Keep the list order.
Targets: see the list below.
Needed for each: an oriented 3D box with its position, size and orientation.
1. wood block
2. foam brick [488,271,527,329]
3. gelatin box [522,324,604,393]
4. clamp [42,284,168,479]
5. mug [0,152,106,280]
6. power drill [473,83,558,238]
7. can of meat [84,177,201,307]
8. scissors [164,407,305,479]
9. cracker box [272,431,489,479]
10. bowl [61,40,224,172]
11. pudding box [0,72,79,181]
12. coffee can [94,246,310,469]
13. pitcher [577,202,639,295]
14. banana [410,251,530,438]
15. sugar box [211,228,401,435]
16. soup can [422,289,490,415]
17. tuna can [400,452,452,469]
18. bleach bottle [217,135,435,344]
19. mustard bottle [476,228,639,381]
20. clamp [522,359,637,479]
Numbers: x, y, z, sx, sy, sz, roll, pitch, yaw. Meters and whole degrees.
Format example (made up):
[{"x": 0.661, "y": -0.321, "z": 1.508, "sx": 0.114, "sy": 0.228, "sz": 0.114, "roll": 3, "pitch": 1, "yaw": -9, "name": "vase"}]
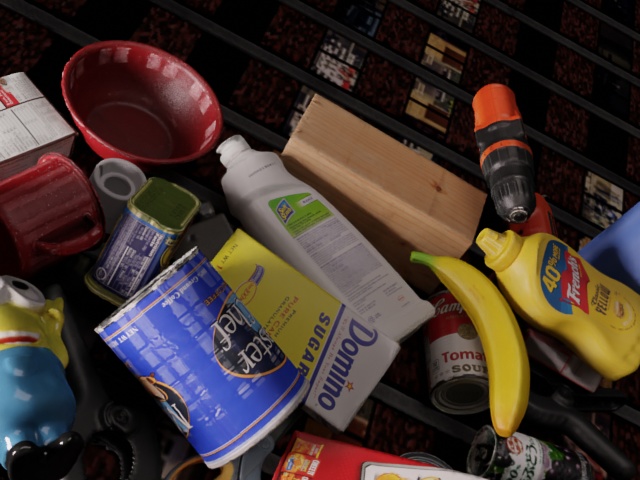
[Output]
[{"x": 0.055, "y": -0.047, "z": 1.092, "sx": 0.206, "sy": 0.090, "sz": 0.090, "roll": 30, "pitch": 43, "yaw": -4, "name": "wood block"}, {"x": 0.185, "y": 0.065, "z": 1.079, "sx": 0.053, "sy": 0.078, "sz": 0.051, "roll": 36, "pitch": 46, "yaw": 2, "name": "foam brick"}, {"x": 0.249, "y": 0.109, "z": 1.087, "sx": 0.089, "sy": 0.030, "sz": 0.073, "roll": 30, "pitch": 22, "yaw": 8, "name": "gelatin box"}, {"x": -0.154, "y": 0.144, "z": 0.839, "sx": 0.164, "sy": 0.036, "sz": 0.210, "roll": 19, "pitch": 48, "yaw": -26, "name": "clamp"}, {"x": -0.231, "y": -0.012, "z": 0.886, "sx": 0.117, "sy": 0.093, "sz": 0.081, "roll": 23, "pitch": 40, "yaw": 35, "name": "mug"}, {"x": 0.209, "y": -0.046, "z": 1.122, "sx": 0.057, "sy": 0.187, "sz": 0.184, "roll": -12, "pitch": 46, "yaw": 13, "name": "power drill"}, {"x": -0.149, "y": 0.001, "z": 0.910, "sx": 0.057, "sy": 0.084, "sz": 0.102, "roll": 29, "pitch": 20, "yaw": -4, "name": "can of meat"}, {"x": -0.043, "y": 0.189, "z": 0.881, "sx": 0.201, "sy": 0.016, "sz": 0.096, "roll": -21, "pitch": 67, "yaw": -41, "name": "scissors"}, {"x": 0.053, "y": 0.246, "z": 0.790, "sx": 0.214, "sy": 0.072, "sz": 0.164, "roll": 12, "pitch": 42, "yaw": 15, "name": "cracker box"}, {"x": -0.178, "y": -0.120, "z": 1.043, "sx": 0.162, "sy": 0.055, "sz": 0.162, "roll": 16, "pitch": 46, "yaw": -18, "name": "bowl"}, {"x": -0.292, "y": -0.100, "z": 0.972, "sx": 0.090, "sy": 0.039, "sz": 0.113, "roll": 48, "pitch": 47, "yaw": 12, "name": "pudding box"}, {"x": -0.090, "y": 0.090, "z": 0.827, "sx": 0.140, "sy": 0.103, "sz": 0.102, "roll": 51, "pitch": 44, "yaw": -6, "name": "coffee can"}, {"x": 0.364, "y": 0.017, "z": 1.105, "sx": 0.145, "sy": 0.243, "sz": 0.149, "roll": 38, "pitch": 44, "yaw": 0, "name": "pitcher"}, {"x": 0.150, "y": 0.086, "z": 0.974, "sx": 0.069, "sy": 0.037, "sz": 0.198, "roll": -18, "pitch": 58, "yaw": -13, "name": "banana"}, {"x": -0.027, "y": 0.079, "z": 0.919, "sx": 0.176, "sy": 0.048, "sz": 0.093, "roll": 34, "pitch": 76, "yaw": 6, "name": "sugar box"}, {"x": 0.133, "y": 0.107, "z": 1.019, "sx": 0.068, "sy": 0.069, "sz": 0.102, "roll": 15, "pitch": 47, "yaw": -19, "name": "soup can"}, {"x": 0.085, "y": 0.226, "z": 0.911, "sx": 0.086, "sy": 0.034, "sz": 0.086, "roll": 16, "pitch": 46, "yaw": -18, "name": "tuna can"}, {"x": -0.007, "y": 0.001, "z": 1.012, "sx": 0.102, "sy": 0.068, "sz": 0.251, "roll": -29, "pitch": 77, "yaw": -43, "name": "bleach bottle"}, {"x": 0.228, "y": 0.048, "z": 1.020, "sx": 0.191, "sy": 0.058, "sz": 0.096, "roll": 34, "pitch": 51, "yaw": -13, "name": "mustard bottle"}, {"x": 0.240, "y": 0.159, "z": 1.059, "sx": 0.171, "sy": 0.039, "sz": 0.120, "roll": 33, "pitch": 27, "yaw": 0, "name": "clamp"}]
